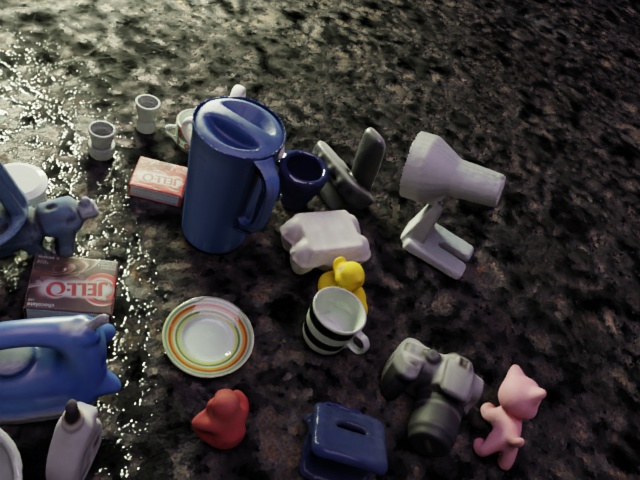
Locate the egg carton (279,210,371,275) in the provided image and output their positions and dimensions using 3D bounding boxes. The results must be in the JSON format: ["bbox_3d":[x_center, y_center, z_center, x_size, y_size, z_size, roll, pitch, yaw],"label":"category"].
[{"bbox_3d":[0.009,0.004,0.984,0.151,0.069,0.107,-7,54,-27],"label":"egg carton"}]

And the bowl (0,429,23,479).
[{"bbox_3d":[-0.395,0.270,0.587,0.168,0.074,0.167,12,48,-13],"label":"bowl"}]

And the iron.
[{"bbox_3d":[-0.369,0.137,0.666,0.259,0.141,0.118,-4,53,-25],"label":"iron"}]

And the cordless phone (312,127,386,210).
[{"bbox_3d":[0.057,-0.153,1.058,0.094,0.185,0.147,-23,63,-35],"label":"cordless phone"}]

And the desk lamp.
[{"bbox_3d":[0.224,-0.068,1.034,0.203,0.213,0.118,31,47,6],"label":"desk lamp"}]

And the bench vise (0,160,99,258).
[{"bbox_3d":[-0.413,-0.056,0.759,0.208,0.219,0.121,-27,65,-37],"label":"bench vise"}]

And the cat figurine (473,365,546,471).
[{"bbox_3d":[0.289,0.257,0.848,0.067,0.117,0.128,25,47,0],"label":"cat figurine"}]

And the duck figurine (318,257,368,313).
[{"bbox_3d":[0.046,0.075,0.927,0.078,0.086,0.104,-15,58,-32],"label":"duck figurine"}]

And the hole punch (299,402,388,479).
[{"bbox_3d":[0.032,0.265,0.755,0.109,0.091,0.101,19,47,-6],"label":"hole punch"}]

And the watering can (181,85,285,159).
[{"bbox_3d":[-0.149,-0.179,0.989,0.173,0.194,0.101,3,51,-20],"label":"watering can"}]

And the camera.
[{"bbox_3d":[0.162,0.229,0.832,0.143,0.100,0.137,27,47,2],"label":"camera"}]

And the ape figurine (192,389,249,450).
[{"bbox_3d":[-0.122,0.221,0.729,0.078,0.092,0.076,-6,54,-26],"label":"ape figurine"}]

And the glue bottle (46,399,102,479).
[{"bbox_3d":[-0.266,0.213,0.621,0.037,0.173,0.078,21,47,-4],"label":"glue bottle"}]

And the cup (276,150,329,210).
[{"bbox_3d":[-0.050,-0.108,1.037,0.117,0.095,0.092,34,47,9],"label":"cup"}]
